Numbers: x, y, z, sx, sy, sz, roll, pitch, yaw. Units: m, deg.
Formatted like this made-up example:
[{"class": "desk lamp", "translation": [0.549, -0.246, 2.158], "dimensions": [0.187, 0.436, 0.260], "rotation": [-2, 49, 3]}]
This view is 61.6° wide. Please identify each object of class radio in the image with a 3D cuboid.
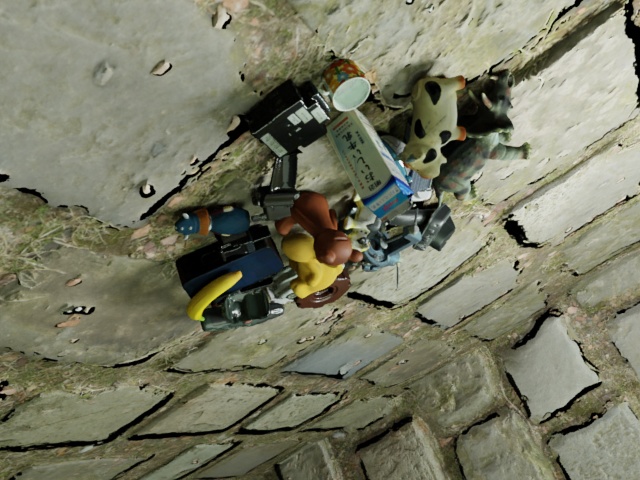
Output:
[{"class": "radio", "translation": [-0.209, 0.059, 1.244], "dimensions": [0.230, 0.073, 0.131], "rotation": [-25, 149, -3]}]

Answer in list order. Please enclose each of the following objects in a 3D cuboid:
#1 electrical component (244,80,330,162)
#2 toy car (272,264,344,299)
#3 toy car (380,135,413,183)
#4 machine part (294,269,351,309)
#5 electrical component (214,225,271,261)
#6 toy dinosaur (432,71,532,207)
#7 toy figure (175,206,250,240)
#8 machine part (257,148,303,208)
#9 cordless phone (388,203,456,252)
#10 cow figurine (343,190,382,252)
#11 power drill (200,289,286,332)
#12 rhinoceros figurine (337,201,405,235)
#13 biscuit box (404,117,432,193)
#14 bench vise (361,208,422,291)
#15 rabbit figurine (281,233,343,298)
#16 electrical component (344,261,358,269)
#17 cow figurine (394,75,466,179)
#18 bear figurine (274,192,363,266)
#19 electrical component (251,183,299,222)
[{"class": "electrical component", "translation": [-0.050, -0.212, 0.947], "dimensions": [0.134, 0.058, 0.114], "rotation": [-32, 151, 11]}, {"class": "toy car", "translation": [-0.034, 0.090, 1.418], "dimensions": [0.202, 0.073, 0.056], "rotation": [-25, 153, -1]}, {"class": "toy car", "translation": [0.138, -0.166, 1.131], "dimensions": [0.103, 0.109, 0.161], "rotation": [-46, 139, -9]}, {"class": "machine part", "translation": [0.004, 0.136, 1.538], "dimensions": [0.179, 0.056, 0.179], "rotation": [-19, 151, -11]}, {"class": "electrical component", "translation": [-0.167, -0.008, 1.165], "dimensions": [0.119, 0.075, 0.047], "rotation": [-17, 150, -6]}, {"class": "toy dinosaur", "translation": [0.324, -0.183, 1.221], "dimensions": [0.192, 0.131, 0.404], "rotation": [7, 143, -24]}, {"class": "toy figure", "translation": [-0.221, -0.036, 1.099], "dimensions": [0.154, 0.064, 0.058], "rotation": [-4, -178, -24]}, {"class": "machine part", "translation": [-0.076, -0.122, 1.053], "dimensions": [0.084, 0.039, 0.138], "rotation": [2, 125, -22]}, {"class": "cordless phone", "translation": [0.259, -0.031, 1.462], "dimensions": [0.184, 0.089, 0.146], "rotation": [-1, 145, -17]}, {"class": "cow figurine", "translation": [0.101, -0.033, 1.216], "dimensions": [0.098, 0.068, 0.167], "rotation": [16, 98, -2]}, {"class": "power drill", "translation": [-0.181, 0.175, 1.350], "dimensions": [0.232, 0.086, 0.207], "rotation": [-7, 172, -18]}, {"class": "rhinoceros figurine", "translation": [0.116, -0.061, 1.292], "dimensions": [0.190, 0.073, 0.112], "rotation": [-39, 148, 22]}, {"class": "biscuit box", "translation": [0.219, -0.187, 1.183], "dimensions": [0.063, 0.059, 0.202], "rotation": [-17, 150, -10]}, {"class": "bench vise", "translation": [0.176, 0.018, 1.395], "dimensions": [0.223, 0.129, 0.241], "rotation": [26, 145, -31]}, {"class": "rabbit figurine", "translation": [-0.024, 0.047, 1.290], "dimensions": [0.162, 0.122, 0.173], "rotation": [-10, 138, 25]}, {"class": "electrical component", "translation": [0.078, 0.053, 1.496], "dimensions": [0.094, 0.021, 0.063], "rotation": [7, 136, -43]}, {"class": "cow figurine", "translation": [0.211, -0.214, 1.039], "dimensions": [0.127, 0.086, 0.194], "rotation": [-8, 107, -14]}, {"class": "bear figurine", "translation": [-0.001, -0.006, 1.170], "dimensions": [0.120, 0.196, 0.132], "rotation": [-6, 146, -35]}, {"class": "electrical component", "translation": [-0.095, -0.080, 1.116], "dimensions": [0.102, 0.078, 0.045], "rotation": [-6, 179, -21]}]
